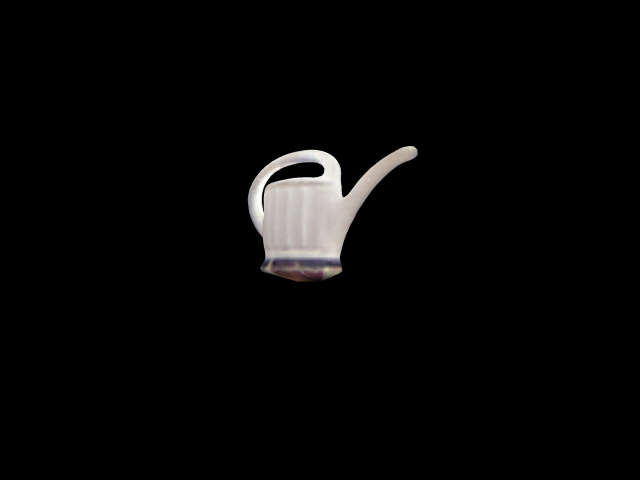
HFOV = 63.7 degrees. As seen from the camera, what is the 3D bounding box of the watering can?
[{"bbox_3d":[0.003,-0.043,0.850,0.347,0.225,0.104,-2,-4,39],"label":"watering can"}]
